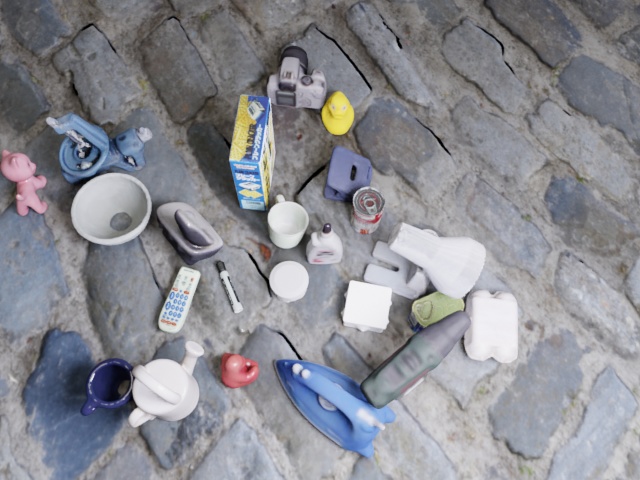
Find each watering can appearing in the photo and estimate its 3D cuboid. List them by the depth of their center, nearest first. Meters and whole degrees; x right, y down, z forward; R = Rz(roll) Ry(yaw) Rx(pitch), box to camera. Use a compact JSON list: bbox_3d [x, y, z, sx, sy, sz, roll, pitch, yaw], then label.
[{"bbox_3d":[-0.283,0.261,1.041,0.101,0.194,0.173,16,68,5],"label":"watering can"}]

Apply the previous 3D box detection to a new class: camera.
[{"bbox_3d":[-0.051,-0.400,1.375,0.143,0.101,0.137,6,67,1],"label":"camera"}]

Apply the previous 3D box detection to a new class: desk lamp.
[{"bbox_3d":[0.202,0.046,1.137,0.203,0.213,0.118,20,68,7],"label":"desk lamp"}]

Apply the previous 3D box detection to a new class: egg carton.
[{"bbox_3d":[0.347,0.175,1.166,0.107,0.069,0.150,6,67,1],"label":"egg carton"}]

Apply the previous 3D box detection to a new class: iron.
[{"bbox_3d":[0.016,0.289,1.068,0.258,0.141,0.119,32,70,11],"label":"iron"}]

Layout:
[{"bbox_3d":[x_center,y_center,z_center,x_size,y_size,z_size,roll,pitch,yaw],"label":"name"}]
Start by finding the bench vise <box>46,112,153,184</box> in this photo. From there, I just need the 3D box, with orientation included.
[{"bbox_3d":[-0.477,-0.220,1.222,0.208,0.220,0.121,-36,73,-15],"label":"bench vise"}]

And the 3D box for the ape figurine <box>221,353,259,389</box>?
[{"bbox_3d":[-0.161,0.246,1.107,0.076,0.092,0.077,-41,74,-17],"label":"ape figurine"}]

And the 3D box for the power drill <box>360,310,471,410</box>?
[{"bbox_3d":[0.170,0.228,1.062,0.230,0.208,0.075,-37,73,-15],"label":"power drill"}]

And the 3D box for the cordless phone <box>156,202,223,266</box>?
[{"bbox_3d":[-0.277,-0.039,1.171,0.094,0.185,0.147,-42,74,-17],"label":"cordless phone"}]

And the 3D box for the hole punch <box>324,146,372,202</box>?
[{"bbox_3d":[0.065,-0.146,1.278,0.101,0.091,0.109,10,67,3],"label":"hole punch"}]

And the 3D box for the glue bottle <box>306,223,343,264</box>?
[{"bbox_3d":[0.011,0.004,1.169,0.078,0.173,0.037,-6,67,-4],"label":"glue bottle"}]

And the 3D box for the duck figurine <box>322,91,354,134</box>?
[{"bbox_3d":[0.043,-0.314,1.350,0.077,0.086,0.104,2,67,-1],"label":"duck figurine"}]

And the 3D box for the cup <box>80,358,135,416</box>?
[{"bbox_3d":[-0.391,0.288,1.081,0.091,0.095,0.118,37,71,13],"label":"cup"}]

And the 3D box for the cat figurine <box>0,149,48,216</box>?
[{"bbox_3d":[-0.645,-0.131,1.234,0.067,0.118,0.127,-13,68,-7],"label":"cat figurine"}]

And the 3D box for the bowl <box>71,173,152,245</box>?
[{"bbox_3d":[-0.440,-0.056,1.233,0.167,0.075,0.167,1,67,-1],"label":"bowl"}]
